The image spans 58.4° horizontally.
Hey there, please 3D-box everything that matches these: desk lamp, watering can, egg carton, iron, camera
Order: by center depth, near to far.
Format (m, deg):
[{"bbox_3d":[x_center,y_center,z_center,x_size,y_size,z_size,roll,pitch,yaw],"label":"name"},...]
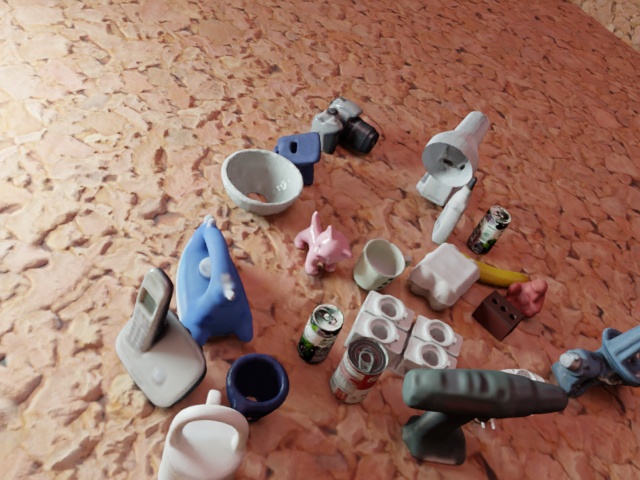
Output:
[{"bbox_3d":[-0.143,0.269,0.719,0.101,0.194,0.172,-5,51,-25],"label":"watering can"},{"bbox_3d":[-0.178,0.044,0.953,0.119,0.141,0.258,-3,50,-24],"label":"iron"},{"bbox_3d":[0.249,0.071,1.148,0.107,0.069,0.151,40,47,17],"label":"egg carton"},{"bbox_3d":[0.301,-0.180,1.301,0.118,0.213,0.204,33,46,11],"label":"desk lamp"},{"bbox_3d":[0.067,-0.267,1.370,0.136,0.101,0.143,36,46,13],"label":"camera"}]

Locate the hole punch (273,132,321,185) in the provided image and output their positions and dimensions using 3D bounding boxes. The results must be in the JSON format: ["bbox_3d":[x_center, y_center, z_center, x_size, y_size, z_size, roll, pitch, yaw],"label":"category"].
[{"bbox_3d":[-0.052,-0.185,1.253,0.101,0.091,0.108,10,46,-13],"label":"hole punch"}]

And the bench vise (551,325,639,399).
[{"bbox_3d":[0.542,0.211,1.026,0.208,0.219,0.121,-13,55,-31],"label":"bench vise"}]

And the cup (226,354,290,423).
[{"bbox_3d":[-0.104,0.237,0.835,0.091,0.095,0.118,29,45,7],"label":"cup"}]

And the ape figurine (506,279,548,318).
[{"bbox_3d":[0.427,0.112,1.164,0.076,0.092,0.077,-3,50,-24],"label":"ape figurine"}]

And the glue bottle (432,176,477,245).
[{"bbox_3d":[0.292,-0.069,1.222,0.037,0.173,0.078,24,45,2],"label":"glue bottle"}]

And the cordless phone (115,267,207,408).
[{"bbox_3d":[-0.221,0.138,0.817,0.147,0.185,0.094,43,48,20],"label":"cordless phone"}]

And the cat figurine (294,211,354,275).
[{"bbox_3d":[0.010,0.004,1.082,0.067,0.117,0.127,-7,52,-27],"label":"cat figurine"}]

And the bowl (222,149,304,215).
[{"bbox_3d":[-0.121,-0.105,1.162,0.168,0.074,0.167,11,46,-12],"label":"bowl"}]

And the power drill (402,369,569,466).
[{"bbox_3d":[0.220,0.260,0.861,0.230,0.208,0.075,12,45,-11],"label":"power drill"}]
